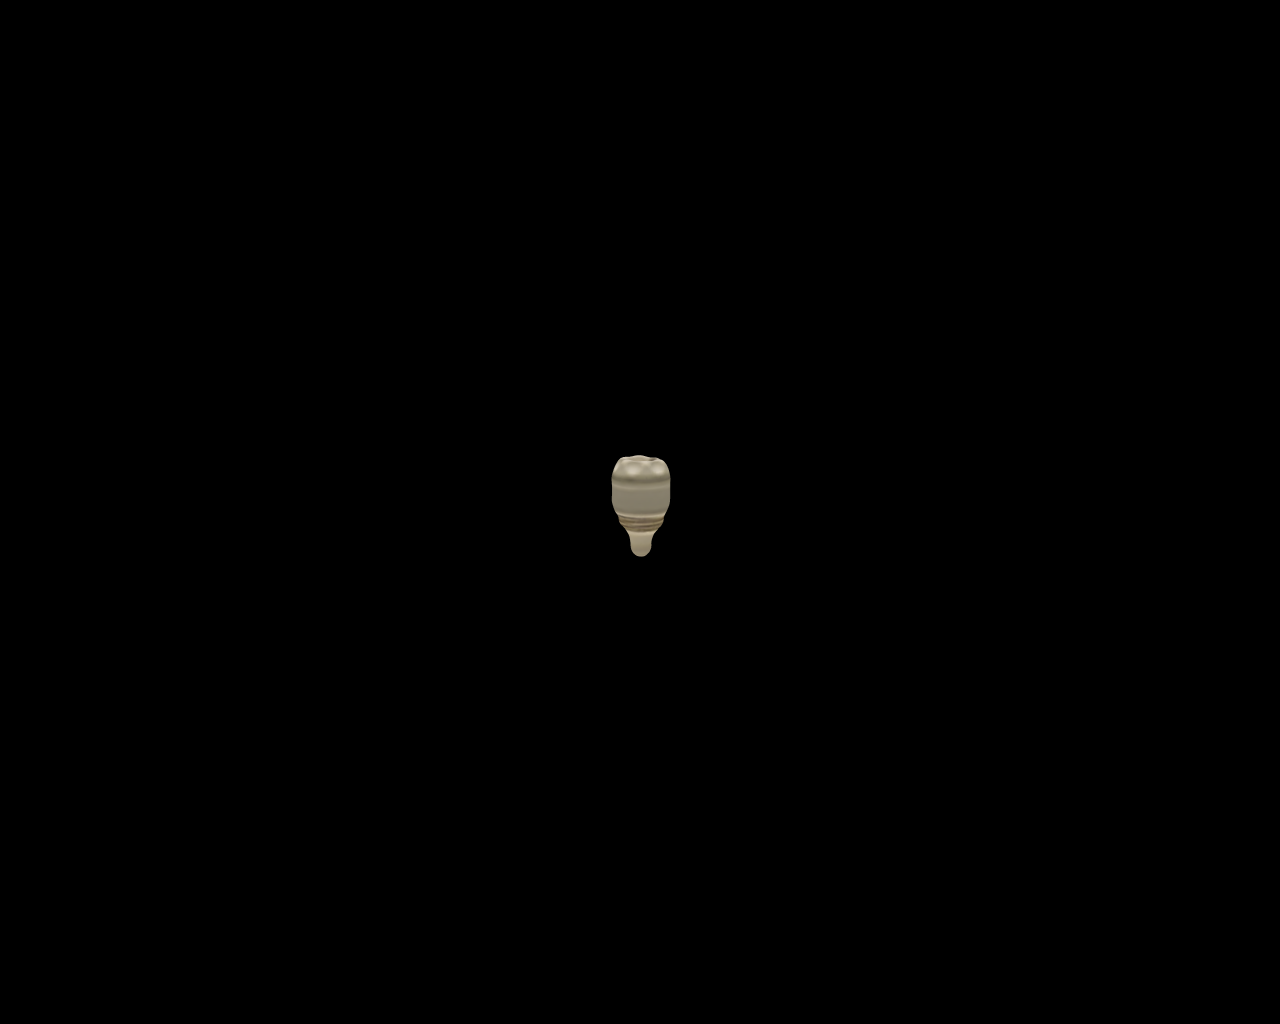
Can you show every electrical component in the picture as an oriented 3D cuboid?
[{"bbox_3d":[0.001,-0.003,0.650,0.035,0.061,0.035,0,11,0],"label":"electrical component"}]
